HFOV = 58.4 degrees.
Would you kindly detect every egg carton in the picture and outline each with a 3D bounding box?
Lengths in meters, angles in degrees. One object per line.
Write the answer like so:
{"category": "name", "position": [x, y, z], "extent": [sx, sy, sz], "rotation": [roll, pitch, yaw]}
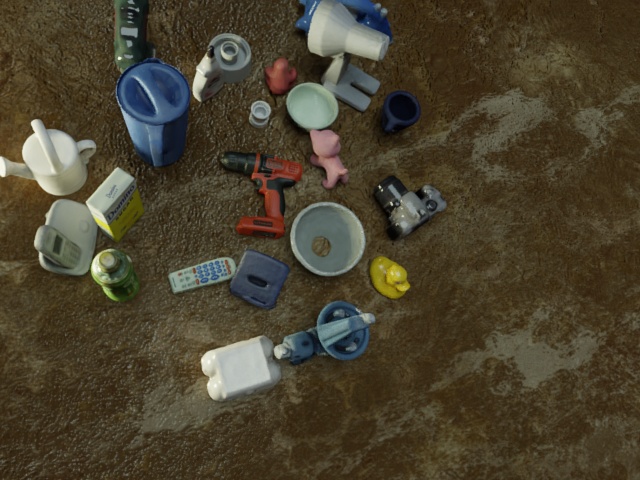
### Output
{"category": "egg carton", "position": [-0.157, 0.260, 1.153], "extent": [0.150, 0.069, 0.107], "rotation": [-15, 78, -16]}

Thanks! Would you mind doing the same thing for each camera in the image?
{"category": "camera", "position": [0.201, -0.091, 1.319], "extent": [0.143, 0.100, 0.137], "rotation": [-34, 84, -19]}

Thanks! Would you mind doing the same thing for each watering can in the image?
{"category": "watering can", "position": [-0.531, -0.162, 1.122], "extent": [0.101, 0.194, 0.173], "rotation": [44, 70, 2]}

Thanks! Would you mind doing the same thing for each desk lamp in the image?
{"category": "desk lamp", "position": [0.065, -0.432, 1.326], "extent": [0.203, 0.213, 0.118], "rotation": [29, 70, -3]}

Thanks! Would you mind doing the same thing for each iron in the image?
{"category": "iron", "position": [0.077, -0.554, 1.402], "extent": [0.258, 0.141, 0.119], "rotation": [9, 72, -10]}

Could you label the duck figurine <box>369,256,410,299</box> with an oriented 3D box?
{"category": "duck figurine", "position": [0.160, 0.077, 1.269], "extent": [0.078, 0.086, 0.104], "rotation": [-35, 84, -19]}

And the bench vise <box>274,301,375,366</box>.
{"category": "bench vise", "position": [0.023, 0.198, 1.132], "extent": [0.208, 0.219, 0.121], "rotation": [-35, 84, -19]}

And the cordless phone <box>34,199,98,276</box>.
{"category": "cordless phone", "position": [-0.490, -0.016, 1.094], "extent": [0.094, 0.185, 0.147], "rotation": [5, 73, -11]}

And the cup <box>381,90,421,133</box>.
{"category": "cup", "position": [0.178, -0.287, 1.373], "extent": [0.092, 0.095, 0.118], "rotation": [33, 70, -2]}

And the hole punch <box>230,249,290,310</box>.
{"category": "hole punch", "position": [-0.126, 0.084, 1.199], "extent": [0.109, 0.091, 0.101], "rotation": [24, 71, -5]}

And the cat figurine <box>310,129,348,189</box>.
{"category": "cat figurine", "position": [0.024, -0.194, 1.299], "extent": [0.067, 0.117, 0.128], "rotation": [-28, 82, -18]}

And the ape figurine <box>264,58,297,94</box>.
{"category": "ape figurine", "position": [-0.091, -0.392, 1.343], "extent": [0.078, 0.092, 0.076], "rotation": [18, 71, -7]}

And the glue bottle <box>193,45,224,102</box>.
{"category": "glue bottle", "position": [-0.243, -0.374, 1.260], "extent": [0.037, 0.173, 0.078], "rotation": [42, 70, 2]}

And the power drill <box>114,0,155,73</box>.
{"category": "power drill", "position": [-0.399, -0.450, 1.228], "extent": [0.076, 0.208, 0.229], "rotation": [1, 74, -12]}

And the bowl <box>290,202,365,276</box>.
{"category": "bowl", "position": [0.012, 0.005, 1.262], "extent": [0.167, 0.074, 0.167], "rotation": [4, 74, -12]}
